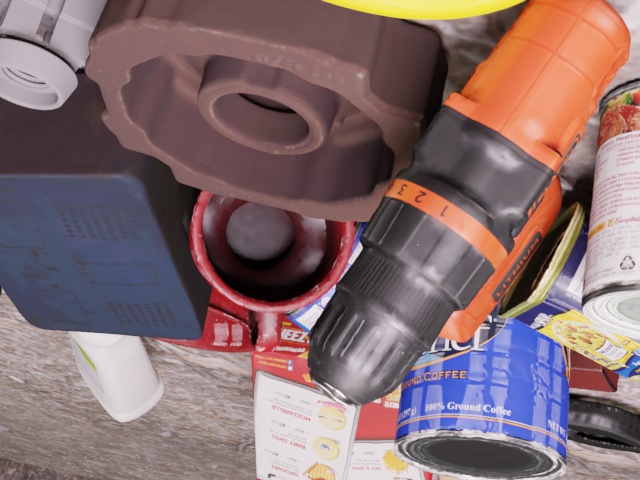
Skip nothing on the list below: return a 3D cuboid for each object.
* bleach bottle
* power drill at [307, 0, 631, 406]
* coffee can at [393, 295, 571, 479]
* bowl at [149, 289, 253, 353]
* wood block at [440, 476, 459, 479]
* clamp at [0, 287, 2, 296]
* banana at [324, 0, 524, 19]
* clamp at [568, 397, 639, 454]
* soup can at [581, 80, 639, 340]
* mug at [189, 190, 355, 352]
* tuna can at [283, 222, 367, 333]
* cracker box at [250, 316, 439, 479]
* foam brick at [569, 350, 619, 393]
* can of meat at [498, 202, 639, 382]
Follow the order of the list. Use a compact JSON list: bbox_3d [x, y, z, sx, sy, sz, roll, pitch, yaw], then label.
[{"bbox_3d":[-0.203,0.101,1.027,0.102,0.068,0.251,50,162,13],"label":"bleach bottle"},{"bbox_3d":[0.064,-0.002,0.473,0.057,0.184,0.187,35,175,11],"label":"power drill"},{"bbox_3d":[0.103,0.068,0.656,0.103,0.140,0.103,7,155,3],"label":"coffee can"},{"bbox_3d":[-0.117,0.041,0.859,0.162,0.055,0.162,13,161,4],"label":"bowl"},{"bbox_3d":[0.068,0.207,1.079,0.206,0.090,0.091,24,160,2],"label":"wood block"},{"bbox_3d":[-0.333,0.012,0.949,0.120,0.039,0.172,20,159,-18],"label":"clamp"},{"bbox_3d":[0.003,-0.121,0.399,0.197,0.037,0.070,13,137,-5],"label":"banana"},{"bbox_3d":[0.220,0.160,0.982,0.210,0.036,0.164,11,162,15],"label":"clamp"},{"bbox_3d":[0.156,-0.012,0.480,0.068,0.102,0.068,10,159,4],"label":"soup can"},{"bbox_3d":[-0.034,0.008,0.634,0.093,0.117,0.081,-3,178,-13],"label":"mug"},{"bbox_3d":[0.013,0.022,0.683,0.033,0.086,0.086,36,155,-11],"label":"tuna can"},{"bbox_3d":[0.027,0.179,0.960,0.164,0.072,0.214,8,122,15],"label":"cracker box"},{"bbox_3d":[0.174,0.076,0.770,0.078,0.053,0.051,3,158,27],"label":"foam brick"},{"bbox_3d":[0.150,0.031,0.563,0.084,0.057,0.102,28,169,4],"label":"can of meat"}]
